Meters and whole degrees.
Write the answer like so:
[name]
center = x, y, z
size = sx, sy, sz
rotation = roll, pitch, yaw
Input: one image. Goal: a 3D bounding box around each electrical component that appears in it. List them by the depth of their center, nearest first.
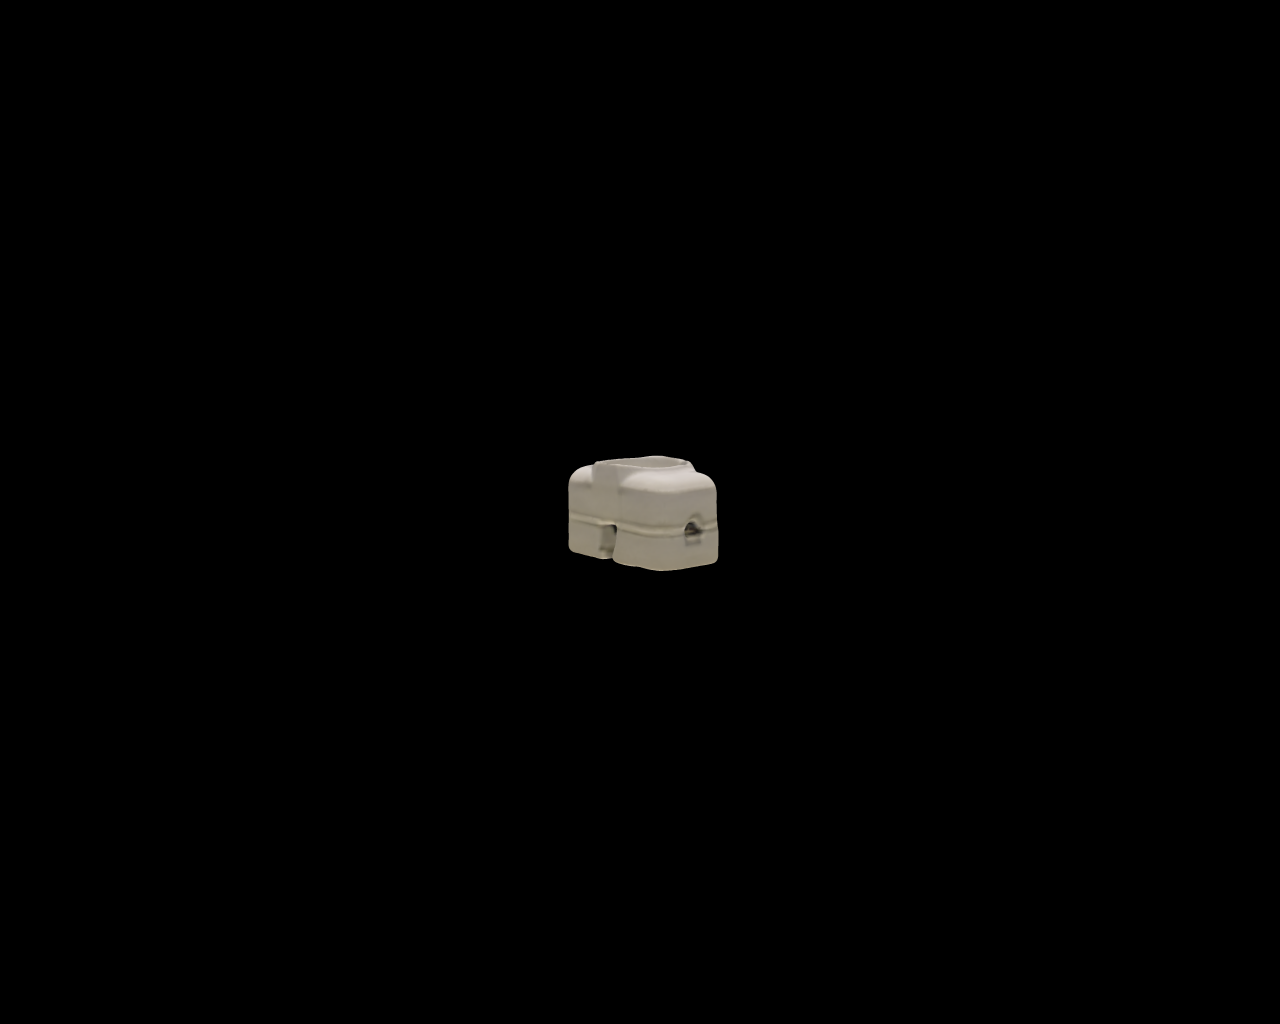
[electrical component]
center = 0.001, -0.003, 0.650
size = 0.054, 0.059, 0.095
rotation = -7, 12, -39
